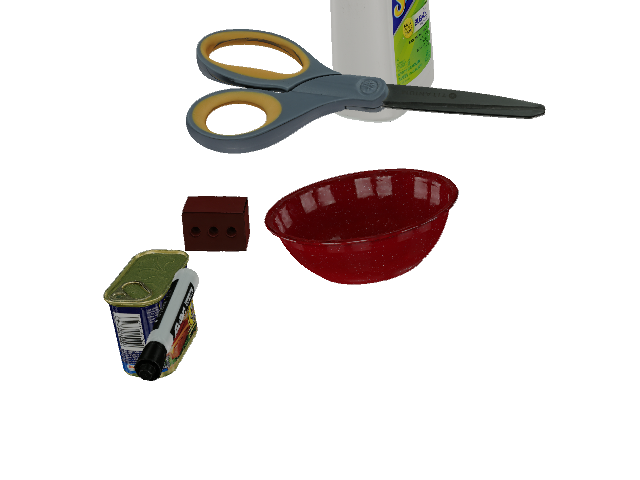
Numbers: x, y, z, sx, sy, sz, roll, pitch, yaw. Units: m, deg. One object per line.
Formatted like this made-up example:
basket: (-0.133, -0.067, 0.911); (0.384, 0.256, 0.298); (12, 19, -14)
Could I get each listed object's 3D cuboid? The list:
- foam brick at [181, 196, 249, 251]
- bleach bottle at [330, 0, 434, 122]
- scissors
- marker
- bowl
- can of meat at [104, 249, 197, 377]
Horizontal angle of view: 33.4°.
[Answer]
foam brick: (-0.128, -0.021, 1.307); (0.078, 0.053, 0.051); (0, 27, 4)
bleach bottle: (0.042, -0.226, 0.832); (0.068, 0.251, 0.102); (13, 37, 28)
scissors: (0.012, -0.070, 0.591); (0.202, 0.096, 0.016); (20, -31, 18)
marker: (-0.108, 0.058, 0.754); (0.020, 0.020, 0.121); (0, 30, 8)
bowl: (0.038, -0.007, 0.890); (0.162, 0.055, 0.162); (-10, 22, 4)
can of meat: (-0.155, 0.069, 1.001); (0.057, 0.084, 0.102); (1, 27, 14)
